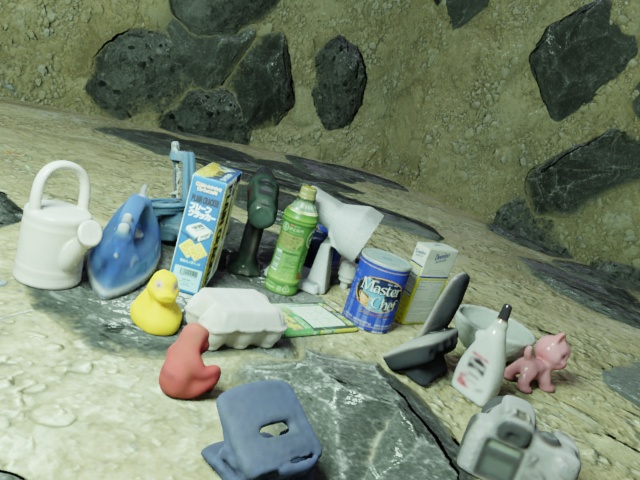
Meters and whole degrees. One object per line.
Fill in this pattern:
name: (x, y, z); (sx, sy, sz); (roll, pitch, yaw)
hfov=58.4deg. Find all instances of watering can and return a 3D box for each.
watering can: (-0.402, -0.026, 0.891); (0.172, 0.194, 0.101); (20, 15, 11)

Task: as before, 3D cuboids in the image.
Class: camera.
camera: (0.270, 0.264, 0.775); (0.143, 0.101, 0.137); (21, 15, 13)

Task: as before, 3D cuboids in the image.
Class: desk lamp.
desk lamp: (0.011, 0.004, 1.214); (0.203, 0.213, 0.118); (19, 15, 7)

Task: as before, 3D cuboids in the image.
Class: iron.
iron: (-0.336, -0.008, 1.003); (0.119, 0.141, 0.258); (14, 15, -13)

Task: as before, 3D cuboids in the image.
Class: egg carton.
egg carton: (-0.131, 0.123, 0.898); (0.151, 0.069, 0.107); (5, 19, -39)

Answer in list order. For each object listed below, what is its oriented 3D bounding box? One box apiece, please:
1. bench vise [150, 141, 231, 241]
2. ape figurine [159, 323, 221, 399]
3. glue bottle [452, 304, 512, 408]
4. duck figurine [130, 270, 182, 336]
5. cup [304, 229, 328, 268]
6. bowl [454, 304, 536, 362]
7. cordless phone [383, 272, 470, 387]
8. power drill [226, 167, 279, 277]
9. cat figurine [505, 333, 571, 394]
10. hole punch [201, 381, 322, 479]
bench vise: (-0.272, -0.083, 1.200); (0.207, 0.220, 0.121); (17, 14, -2)
ape figurine: (-0.163, 0.148, 0.724); (0.077, 0.092, 0.076); (28, 18, 37)
glue bottle: (0.277, 0.183, 0.941); (0.037, 0.173, 0.077); (3, 20, -43)
duck figurine: (-0.244, 0.086, 0.875); (0.078, 0.086, 0.104); (9, 17, -29)
cup: (-0.027, 0.029, 1.318); (0.091, 0.095, 0.118); (20, 15, 12)
bowl: (0.341, 0.198, 1.155); (0.167, 0.075, 0.167); (16, 14, -4)
cordless phone: (0.191, 0.140, 0.974); (0.094, 0.185, 0.148); (24, 16, 26)
power drill: (-0.138, -0.039, 1.212); (0.076, 0.208, 0.229); (14, 15, -13)
cat figurine: (0.418, 0.220, 1.074); (0.128, 0.118, 0.067); (7, 17, -34)
hole punch: (-0.055, 0.213, 0.612); (0.109, 0.091, 0.100); (2, 21, -45)
